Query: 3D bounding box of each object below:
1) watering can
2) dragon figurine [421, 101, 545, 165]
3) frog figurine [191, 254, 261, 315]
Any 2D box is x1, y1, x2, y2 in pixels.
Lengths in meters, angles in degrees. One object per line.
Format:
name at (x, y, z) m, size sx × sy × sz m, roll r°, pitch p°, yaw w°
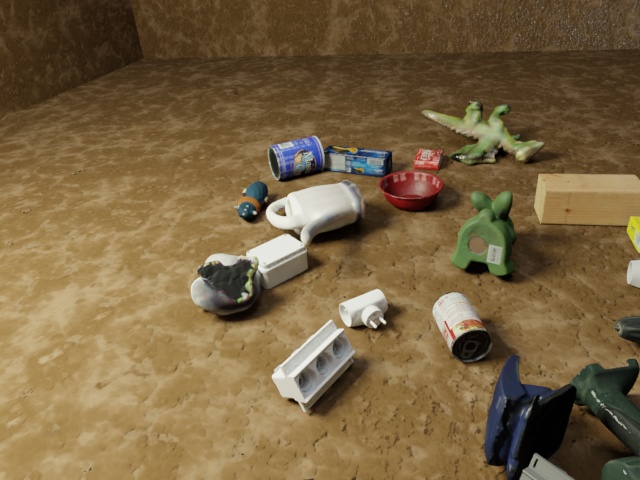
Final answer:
watering can at (0.004, -0.058, 1.161) m, size 0.225 × 0.102 × 0.351 m, roll -14°, pitch 19°, yaw -15°
dragon figurine at (0.462, -0.311, 1.553) m, size 0.412 × 0.119 × 0.248 m, roll 13°, pitch 43°, yaw 29°
frog figurine at (-0.186, 0.085, 1.002) m, size 0.139 × 0.122 × 0.158 m, roll -31°, pitch 2°, yaw -24°
